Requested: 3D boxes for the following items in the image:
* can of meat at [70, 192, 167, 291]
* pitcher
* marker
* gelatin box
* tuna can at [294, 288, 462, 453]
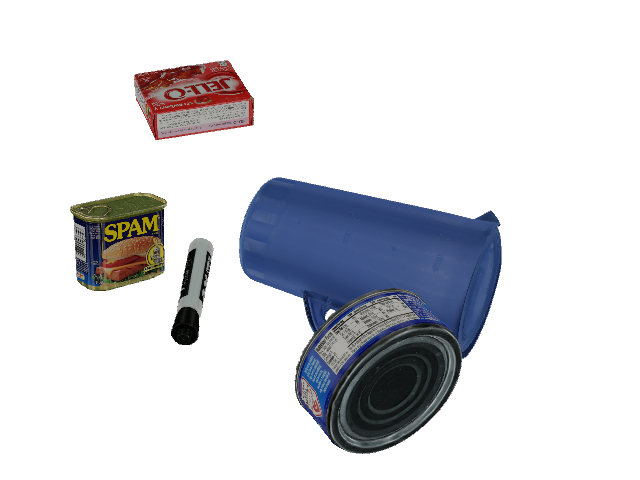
[{"bbox_3d":[-0.216,0.001,1.154,0.101,0.084,0.058,-15,25,-40],"label":"can of meat"},{"bbox_3d":[0.044,0.027,1.031,0.243,0.145,0.149,16,21,20],"label":"pitcher"},{"bbox_3d":[-0.092,0.036,0.773,0.020,0.020,0.121,0,30,0],"label":"marker"},{"bbox_3d":[-0.109,-0.122,0.920,0.089,0.030,0.073,-12,39,-16],"label":"gelatin box"},{"bbox_3d":[0.031,0.069,0.558,0.085,0.086,0.034,0,32,-37],"label":"tuna can"}]
